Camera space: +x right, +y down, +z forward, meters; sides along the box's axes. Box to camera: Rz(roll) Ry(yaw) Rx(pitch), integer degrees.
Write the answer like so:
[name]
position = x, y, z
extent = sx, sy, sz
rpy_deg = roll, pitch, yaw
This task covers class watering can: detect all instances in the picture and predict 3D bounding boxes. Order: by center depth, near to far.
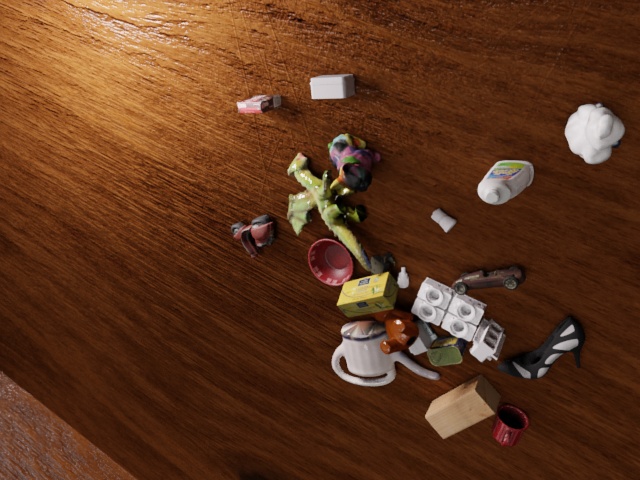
[watering can]
position = 0.199, 0.365, 1.654
extent = 0.347, 0.222, 0.105
rpy_deg = -7, 14, 18

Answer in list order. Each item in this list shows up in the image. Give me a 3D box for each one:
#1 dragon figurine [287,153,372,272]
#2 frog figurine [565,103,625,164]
[dragon figurine]
position = 0.005, -0.080, 1.592
extent = 0.241, 0.411, 0.123
rpy_deg = -16, -1, 39
[frog figurine]
position = 0.616, -0.236, 1.160
extent = 0.122, 0.136, 0.162
rpy_deg = -1, 18, 31
